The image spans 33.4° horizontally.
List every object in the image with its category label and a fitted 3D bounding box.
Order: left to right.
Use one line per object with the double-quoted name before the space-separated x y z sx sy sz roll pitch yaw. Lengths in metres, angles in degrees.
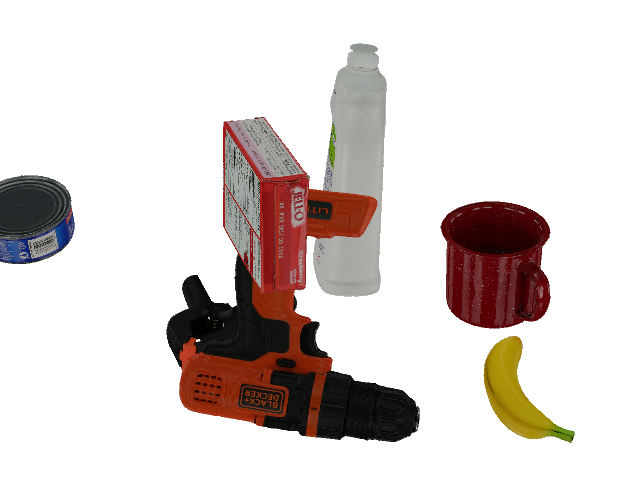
"tuna can" -0.261 -0.018 0.940 0.086 0.034 0.086 0 41 0
"clamp" -0.108 0.076 1.036 0.120 0.039 0.171 7 18 22
"gelatin box" -0.033 -0.022 0.626 0.030 0.073 0.089 -8 30 -18
"power drill" -0.007 0.055 0.809 0.184 0.187 0.057 8 0 3
"bleach bottle" 0.035 -0.074 1.098 0.068 0.251 0.102 0 28 -9
"mug" 0.158 0.028 0.930 0.093 0.081 0.117 -20 36 -26
"banana" 0.214 0.163 1.179 0.069 0.037 0.198 11 26 -14
